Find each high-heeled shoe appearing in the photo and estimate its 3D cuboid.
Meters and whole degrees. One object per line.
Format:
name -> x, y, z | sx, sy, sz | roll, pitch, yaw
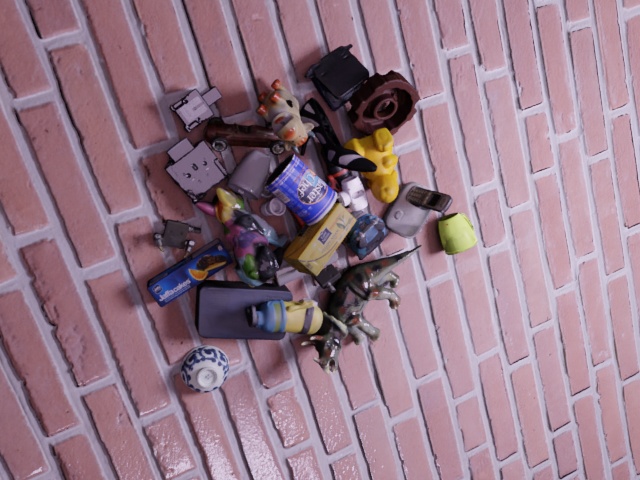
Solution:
high-heeled shoe -> 0.045, -0.246, 1.259 | 0.086, 0.249, 0.145 | 4, 103, -58

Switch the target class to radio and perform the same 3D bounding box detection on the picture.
radio -> -0.190, 0.173, 1.325 | 0.230, 0.073, 0.131 | 5, 98, -17

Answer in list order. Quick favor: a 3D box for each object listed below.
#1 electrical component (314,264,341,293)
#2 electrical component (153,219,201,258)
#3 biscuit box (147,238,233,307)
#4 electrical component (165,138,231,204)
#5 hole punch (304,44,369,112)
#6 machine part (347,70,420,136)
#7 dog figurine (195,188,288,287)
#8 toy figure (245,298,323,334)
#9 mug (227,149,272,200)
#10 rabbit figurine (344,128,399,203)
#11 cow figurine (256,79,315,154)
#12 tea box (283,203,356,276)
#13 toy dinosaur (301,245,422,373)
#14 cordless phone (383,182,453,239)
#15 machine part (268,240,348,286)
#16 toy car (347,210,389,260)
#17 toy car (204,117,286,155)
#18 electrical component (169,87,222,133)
electrical component -> 0.021, 0.091, 1.373 | 0.063, 0.094, 0.021 | -34, 143, -9
electrical component -> -0.337, -0.005, 1.260 | 0.102, 0.045, 0.078 | 19, 94, -20
biscuit box -> -0.309, 0.076, 1.275 | 0.203, 0.059, 0.062 | -33, 107, -10
electrical component -> -0.291, -0.167, 1.242 | 0.115, 0.058, 0.134 | -42, 109, -9
hole punch -> 0.047, -0.391, 1.309 | 0.142, 0.092, 0.116 | -38, 80, -6
machine part -> 0.154, -0.328, 1.311 | 0.179, 0.056, 0.179 | -17, 145, -12
dog figurine -> -0.190, -0.018, 1.245 | 0.108, 0.192, 0.219 | -30, 120, 29
toy figure -> -0.083, 0.185, 1.280 | 0.180, 0.082, 0.089 | -3, 97, -22
mug -> -0.151, -0.155, 1.278 | 0.109, 0.081, 0.107 | 25, 81, -16
rabbit figurine -> 0.141, -0.165, 1.332 | 0.122, 0.162, 0.173 | -20, 73, 5
cow figurine -> -0.079, -0.278, 1.224 | 0.127, 0.195, 0.085 | 38, 111, -25
tea box -> -0.003, -0.004, 1.268 | 0.068, 0.098, 0.169 | 42, 73, -24
toy dinosaur -> 0.095, 0.147, 1.394 | 0.192, 0.131, 0.404 | 31, 83, -20
cordless phone -> 0.258, -0.066, 1.370 | 0.088, 0.184, 0.146 | 34, 88, -25
machine part -> -0.044, 0.050, 1.348 | 0.243, 0.079, 0.079 | -24, 106, -13
toy car -> 0.105, -0.024, 1.363 | 0.109, 0.161, 0.103 | -45, 72, -2
toy car -> -0.168, -0.245, 1.250 | 0.202, 0.089, 0.053 | 0, 134, -16
electrical component -> -0.276, -0.306, 1.229 | 0.119, 0.048, 0.074 | -34, 108, -8
